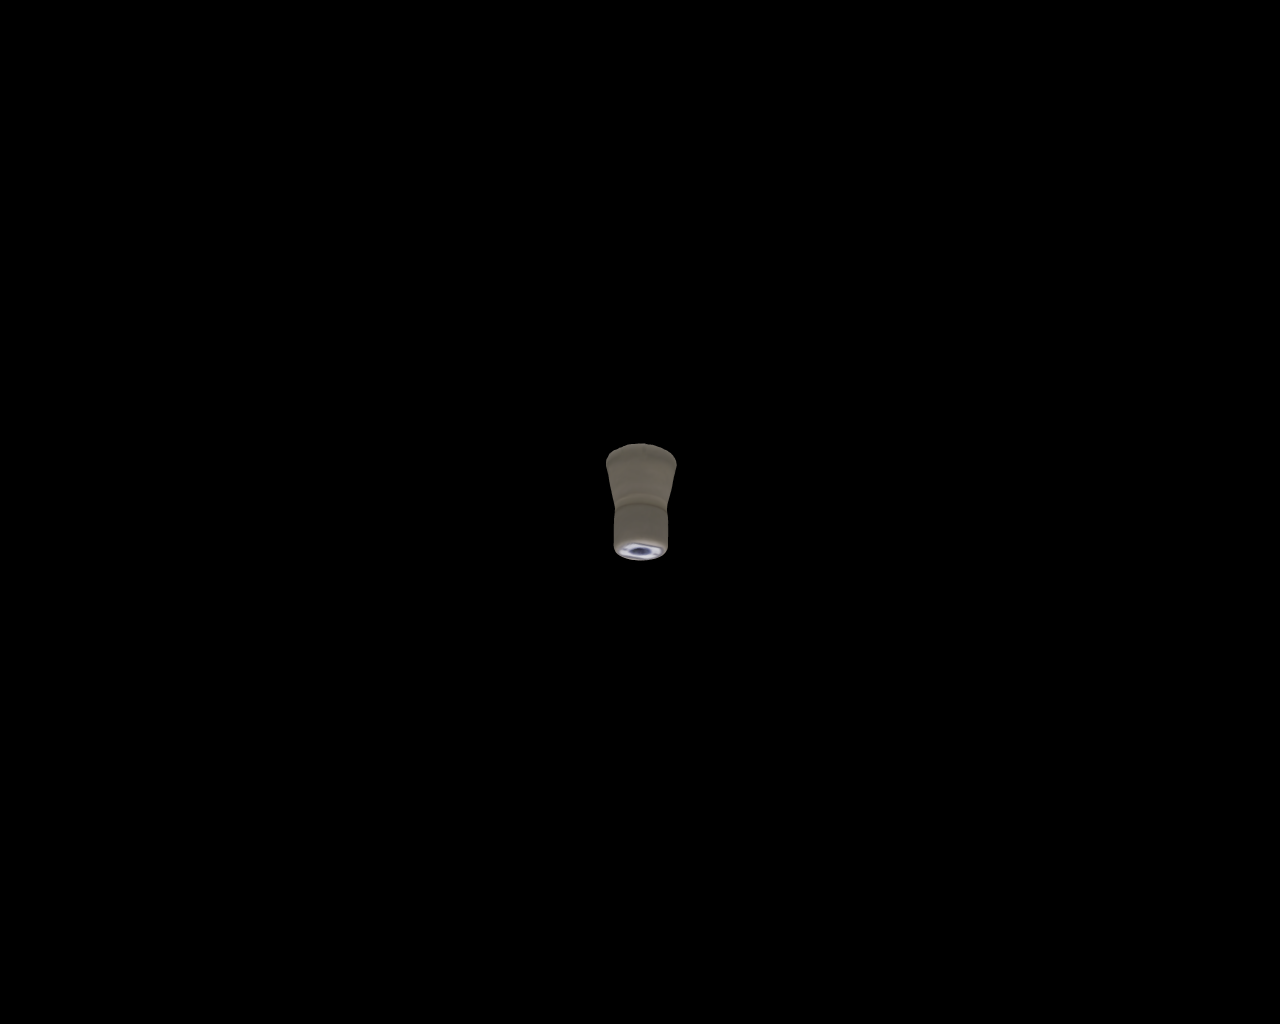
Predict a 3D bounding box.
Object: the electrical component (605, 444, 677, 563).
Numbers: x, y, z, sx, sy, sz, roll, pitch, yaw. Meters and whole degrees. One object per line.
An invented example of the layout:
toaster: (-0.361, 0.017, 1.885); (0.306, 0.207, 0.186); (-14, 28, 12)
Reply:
electrical component: (0.001, -0.003, 0.650); (0.044, 0.065, 0.044); (0, -26, 0)
